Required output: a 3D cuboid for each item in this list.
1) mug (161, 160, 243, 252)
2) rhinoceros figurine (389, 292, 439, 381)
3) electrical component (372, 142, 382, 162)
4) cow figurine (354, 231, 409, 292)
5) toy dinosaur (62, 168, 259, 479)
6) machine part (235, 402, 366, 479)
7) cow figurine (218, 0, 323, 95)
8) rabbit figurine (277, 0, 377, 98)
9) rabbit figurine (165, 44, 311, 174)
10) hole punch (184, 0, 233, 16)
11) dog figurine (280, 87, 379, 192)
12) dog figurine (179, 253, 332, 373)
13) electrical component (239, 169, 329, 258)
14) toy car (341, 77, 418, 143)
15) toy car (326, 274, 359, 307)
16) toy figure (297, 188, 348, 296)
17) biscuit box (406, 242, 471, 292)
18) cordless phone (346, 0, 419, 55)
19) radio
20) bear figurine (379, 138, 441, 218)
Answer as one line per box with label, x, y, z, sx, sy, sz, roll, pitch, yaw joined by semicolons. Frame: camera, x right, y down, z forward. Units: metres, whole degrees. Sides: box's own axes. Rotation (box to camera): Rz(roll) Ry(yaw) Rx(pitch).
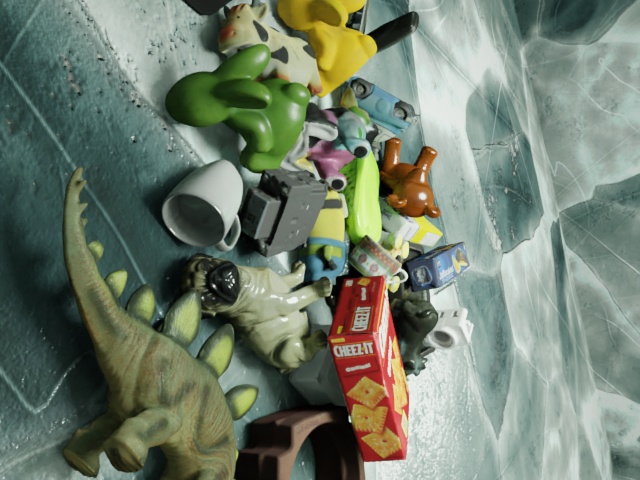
mug;-0.132;-0.046;0.682;0.109;0.081;0.107;53;34;-29
rhinoceros figurine;0.148;0.184;0.954;0.073;0.112;0.190;-16;132;-57
electrical component;0.103;-0.208;1.102;0.063;0.021;0.094;8;77;-54
cow figurine;0.093;0.064;0.980;0.068;0.098;0.167;29;78;-56
toy dinosaur;-0.169;0.160;0.568;0.198;0.105;0.470;-63;141;-50
machine part;-0.022;0.338;0.743;0.201;0.087;0.201;5;78;-53
cow figurine;-0.076;-0.286;0.812;0.195;0.086;0.127;-10;91;-57
rabbit figurine;0.003;-0.351;0.906;0.173;0.162;0.122;46;58;-16
rabbit figurine;-0.107;-0.168;0.694;0.170;0.159;0.121;4;70;-35
hole punch;-0.147;-0.384;0.715;0.142;0.116;0.092;36;46;-46
dog figurine;0.010;-0.187;0.890;0.191;0.108;0.219;21;35;-12
dog figurine;-0.097;0.104;0.704;0.190;0.121;0.172;1;93;-32
electrical component;-0.055;-0.039;0.764;0.134;0.058;0.114;-14;128;-55
toy car;0.102;-0.241;1.033;0.162;0.103;0.109;33;19;6
toy car;0.073;0.153;0.919;0.053;0.089;0.202;-23;100;-55
toy figure;0.001;-0.003;0.860;0.089;0.082;0.180;27;63;-52
biscuit box;0.241;0.051;1.079;0.202;0.063;0.059;-18;95;-58
cordless phone;0.104;-0.406;1.010;0.088;0.184;0.146;37;54;-40
radio;0.165;0.121;1.069;0.131;0.073;0.229;4;80;-55
bear figurine;0.178;-0.121;1.057;0.196;0.120;0.131;-93;-162;-75
